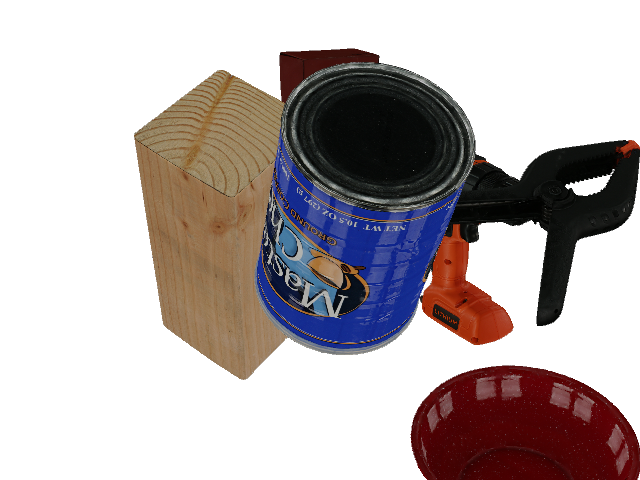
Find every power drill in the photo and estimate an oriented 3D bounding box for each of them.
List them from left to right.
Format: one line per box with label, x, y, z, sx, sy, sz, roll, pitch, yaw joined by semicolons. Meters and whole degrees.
power drill;0.151;0.005;1.061;0.057;0.188;0.185;-16;26;-24

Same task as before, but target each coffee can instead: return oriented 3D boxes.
coffee can;0.020;-0.014;0.602;0.102;0.103;0.140;0;-37;-10

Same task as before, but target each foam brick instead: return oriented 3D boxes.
foam brick;0.008;-0.144;0.966;0.078;0.051;0.053;-7;19;-23

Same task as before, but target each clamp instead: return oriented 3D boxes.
clamp;0.190;-0.019;0.856;0.209;0.036;0.165;-25;48;-21

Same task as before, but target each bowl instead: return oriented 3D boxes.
bowl;0.145;0.163;0.774;0.162;0.055;0.162;-1;35;0

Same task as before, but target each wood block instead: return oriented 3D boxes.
wood block;-0.064;-0.006;0.776;0.090;0.206;0.090;31;56;24
